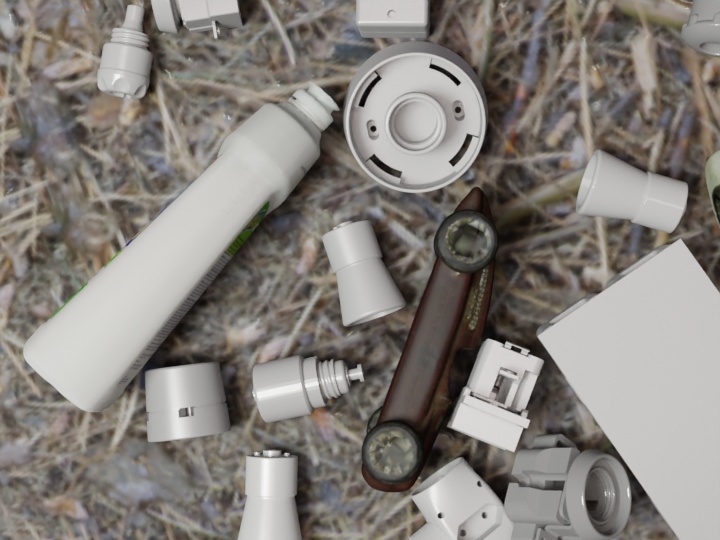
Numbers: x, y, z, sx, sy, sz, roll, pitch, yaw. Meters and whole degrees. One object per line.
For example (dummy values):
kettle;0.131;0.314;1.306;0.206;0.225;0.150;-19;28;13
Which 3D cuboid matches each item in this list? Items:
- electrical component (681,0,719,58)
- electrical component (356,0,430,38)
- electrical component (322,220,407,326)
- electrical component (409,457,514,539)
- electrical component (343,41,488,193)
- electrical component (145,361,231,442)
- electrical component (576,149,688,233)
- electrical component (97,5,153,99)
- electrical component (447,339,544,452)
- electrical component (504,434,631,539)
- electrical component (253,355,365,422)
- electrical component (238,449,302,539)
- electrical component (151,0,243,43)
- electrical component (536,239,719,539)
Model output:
electrical component;0.236;-0.171;0.693;0.048;0.048;0.062;14;84;5
electrical component;0.021;-0.200;0.697;0.047;0.076;0.083;2;90;6
electrical component;0.000;0.000;0.715;0.044;0.044;0.065;-19;83;5
electrical component;0.059;0.176;0.701;0.079;0.043;0.077;-36;86;-14
electrical component;0.037;-0.101;0.713;0.099;0.064;0.099;1;103;3
electrical component;-0.116;0.087;0.719;0.055;0.055;0.047;-8;85;5
electrical component;0.179;-0.048;0.699;0.065;0.044;0.044;16;91;1
electrical component;-0.158;-0.149;0.735;0.035;0.035;0.061;9;88;5
electrical component;0.088;0.079;0.687;0.042;0.081;0.063;23;83;3
electrical component;0.133;0.142;0.678;0.058;0.057;0.078;37;59;-33
electrical component;-0.036;0.076;0.718;0.078;0.040;0.040;-12;88;5
electrical component;-0.060;0.154;0.720;0.044;0.044;0.065;1;85;5
electrical component;-0.111;-0.186;0.725;0.055;0.048;0.066;-9;89;-2
electrical component;0.208;0.087;0.684;0.105;0.060;0.186;-35;86;4
